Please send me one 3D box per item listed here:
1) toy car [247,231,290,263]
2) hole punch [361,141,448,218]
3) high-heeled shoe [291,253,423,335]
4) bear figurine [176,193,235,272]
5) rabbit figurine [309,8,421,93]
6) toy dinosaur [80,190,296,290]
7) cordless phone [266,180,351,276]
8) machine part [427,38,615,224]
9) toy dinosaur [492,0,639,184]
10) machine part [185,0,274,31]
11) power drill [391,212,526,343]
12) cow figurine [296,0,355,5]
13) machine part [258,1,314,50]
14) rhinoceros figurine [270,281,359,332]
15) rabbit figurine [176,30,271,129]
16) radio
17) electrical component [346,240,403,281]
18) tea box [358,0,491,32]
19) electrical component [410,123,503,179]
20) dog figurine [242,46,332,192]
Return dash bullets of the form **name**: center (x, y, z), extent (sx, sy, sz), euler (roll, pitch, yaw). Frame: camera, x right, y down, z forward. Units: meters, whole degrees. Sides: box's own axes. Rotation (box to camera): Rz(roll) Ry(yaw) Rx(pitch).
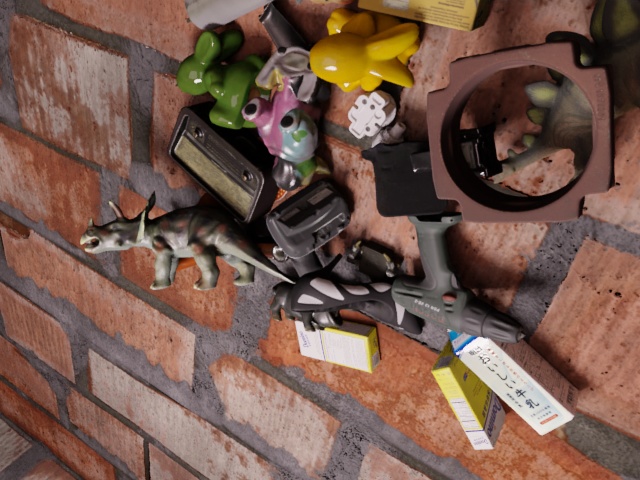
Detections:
- **toy car**: center (-0.112, 0.016, 1.085), extent (0.202, 0.089, 0.053), euler (-1, 110, 33)
- **hole punch**: center (0.139, -0.097, 0.845), extent (0.142, 0.092, 0.115), euler (-2, 95, 8)
- **high-heeled shoe**: center (0.068, 0.133, 0.971), extent (0.249, 0.145, 0.086), euler (39, 156, -5)
- **bear figurine**: center (-0.260, -0.029, 1.137), extent (0.195, 0.132, 0.120), euler (-55, 53, 47)
- **rabbit figurine**: center (0.061, -0.256, 0.761), extent (0.163, 0.173, 0.121), euler (20, 121, 29)
- **toy dinosaur**: center (-0.240, -0.004, 1.031), extent (0.405, 0.131, 0.192), euler (-2, 96, 12)
- **cordless phone**: center (-0.002, -0.004, 0.990), extent (0.089, 0.146, 0.184), euler (40, 160, 48)
- **machine part**: center (0.238, -0.125, 0.641), extent (0.201, 0.087, 0.201), euler (-1, 104, 32)
- **toy dinosaur**: center (0.380, -0.201, 0.620), extent (0.471, 0.105, 0.198), euler (-34, 94, 42)
- **machine part**: center (-0.142, -0.397, 0.864), extent (0.243, 0.079, 0.079), euler (-2, 115, 45)
- **power drill**: center (0.217, 0.049, 0.864), extent (0.232, 0.086, 0.207), euler (8, 117, 45)
- **cow figurine**: center (-0.004, -0.426, 0.765), extent (0.127, 0.085, 0.195), euler (-27, 95, 43)
- **machine part**: center (-0.051, -0.324, 0.886), extent (0.084, 0.039, 0.138), euler (-25, 102, 46)
- **rhinoceros figurine**: center (-0.009, 0.127, 1.078), extent (0.191, 0.073, 0.112), euler (5, 83, 29)
- **rabbit figurine**: center (-0.182, -0.285, 0.941), extent (0.170, 0.121, 0.159), euler (23, 119, 18)
- **radio**: center (-0.178, -0.150, 1.019), extent (0.230, 0.073, 0.131), euler (41, 131, 11)
- **electrical component**: center (0.097, 0.037, 0.985), extent (0.102, 0.045, 0.078), euler (30, 127, 17)
- **tea box**: center (0.144, -0.348, 0.720), extent (0.170, 0.068, 0.098), euler (23, 127, 20)
- **electrical component**: center (0.192, -0.118, 0.766), extent (0.119, 0.048, 0.074), euler (-7, 102, 48)
- **dog figurine**: center (-0.033, -0.187, 0.900), extent (0.109, 0.191, 0.219), euler (19, 167, 21)
